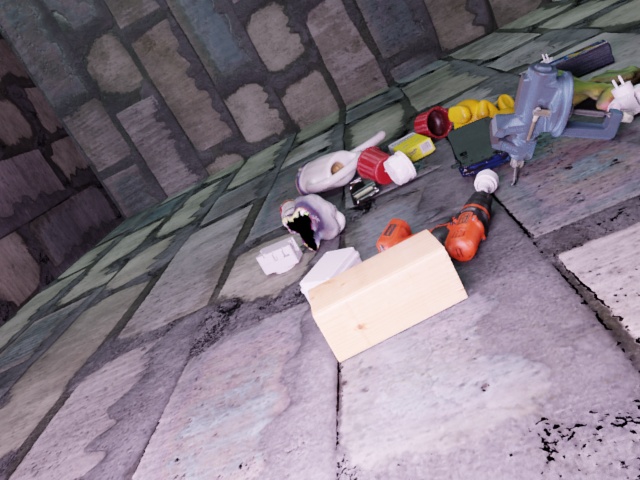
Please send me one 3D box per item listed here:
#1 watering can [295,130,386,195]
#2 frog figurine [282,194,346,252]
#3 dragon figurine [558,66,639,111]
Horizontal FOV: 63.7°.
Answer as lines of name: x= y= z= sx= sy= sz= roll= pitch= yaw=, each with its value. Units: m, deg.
watering can: x=0.058 y=-0.235 z=1.620 sx=0.223 sy=0.103 sz=0.354 roll=-11 pitch=26 yaw=46
frog figurine: x=0.004 y=-0.062 z=1.240 sx=0.138 sy=0.120 sz=0.162 roll=23 pitch=35 yaw=26
dragon figurine: x=0.630 y=-0.369 z=1.223 sx=0.242 sy=0.120 sz=0.419 roll=-2 pitch=29 yaw=19
